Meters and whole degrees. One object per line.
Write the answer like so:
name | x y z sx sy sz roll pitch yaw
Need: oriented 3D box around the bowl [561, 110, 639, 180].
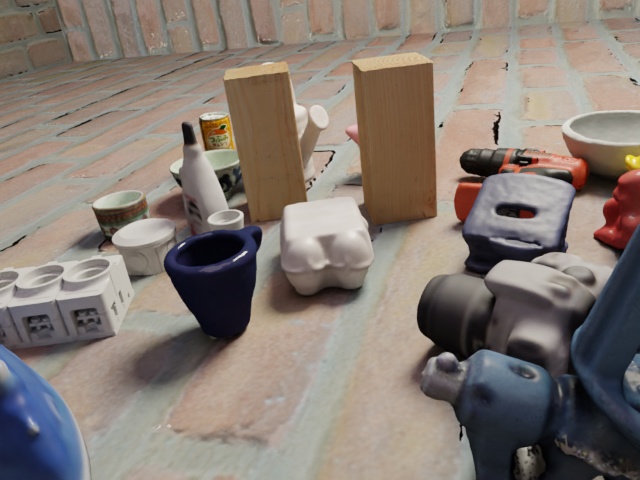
bowl | 0.434 -0.131 0.823 0.167 0.075 0.167 -6 26 3

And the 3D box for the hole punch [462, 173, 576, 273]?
hole punch | 0.219 -0.016 0.630 0.108 0.091 0.101 10 31 32

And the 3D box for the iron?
iron | -0.277 0.109 0.450 0.257 0.142 0.119 12 32 34

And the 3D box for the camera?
camera | 0.162 0.058 0.485 0.136 0.101 0.143 16 35 39

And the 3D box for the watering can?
watering can | -0.062 -0.193 0.942 0.172 0.194 0.101 1 28 17

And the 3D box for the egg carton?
egg carton | 0.006 0.002 0.673 0.107 0.069 0.150 -8 26 -2

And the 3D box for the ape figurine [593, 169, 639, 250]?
ape figurine | 0.346 -0.035 0.633 0.076 0.092 0.078 8 30 28

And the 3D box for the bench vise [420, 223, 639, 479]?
bench vise | 0.165 0.073 0.318 0.207 0.220 0.121 -7 26 0

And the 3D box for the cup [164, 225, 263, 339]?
cup | -0.096 0.043 0.588 0.091 0.095 0.118 11 32 33

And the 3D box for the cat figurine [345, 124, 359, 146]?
cat figurine | 0.109 -0.157 0.912 0.127 0.118 0.067 2 28 18

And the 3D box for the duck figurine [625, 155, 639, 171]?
duck figurine | 0.425 -0.078 0.706 0.104 0.086 0.078 12 32 34

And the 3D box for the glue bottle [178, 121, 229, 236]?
glue bottle | -0.155 -0.069 0.740 0.037 0.173 0.077 -28 33 -35
